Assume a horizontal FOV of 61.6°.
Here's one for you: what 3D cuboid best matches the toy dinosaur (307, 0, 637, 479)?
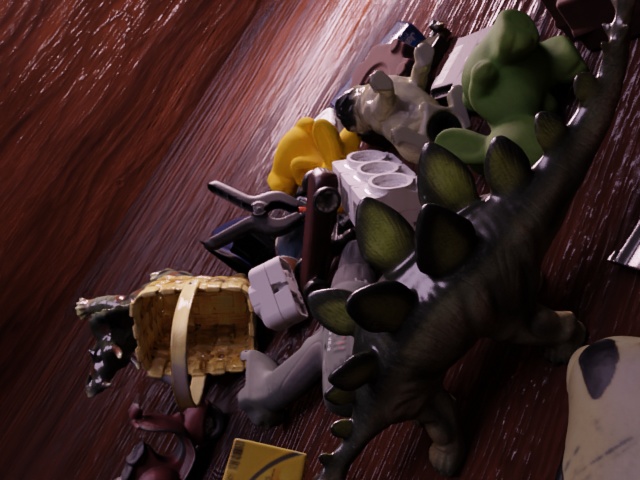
[{"bbox_3d":[0.118,0.031,0.428,0.471,0.198,0.105,-54,29,4],"label":"toy dinosaur"}]

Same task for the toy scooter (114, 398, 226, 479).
[{"bbox_3d":[-0.227,0.297,0.752,0.075,0.135,0.184,7,66,59],"label":"toy scooter"}]

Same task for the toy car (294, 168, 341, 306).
[{"bbox_3d":[-0.002,-0.002,0.759,0.089,0.053,0.201,-126,37,-63],"label":"toy car"}]

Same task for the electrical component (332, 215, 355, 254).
[{"bbox_3d":[0.020,-0.004,0.828,0.094,0.021,0.063,-33,34,36],"label":"electrical component"}]

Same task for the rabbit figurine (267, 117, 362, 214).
[{"bbox_3d":[0.014,-0.117,0.877,0.173,0.122,0.162,50,127,40],"label":"rabbit figurine"}]

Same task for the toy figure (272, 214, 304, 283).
[{"bbox_3d":[-0.048,0.029,0.864,0.064,0.057,0.154,-28,40,51],"label":"toy figure"}]

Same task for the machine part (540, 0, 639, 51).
[{"bbox_3d":[0.356,-0.321,0.579,0.202,0.087,0.201,-3,55,56],"label":"machine part"}]

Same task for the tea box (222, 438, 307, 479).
[{"bbox_3d":[-0.054,0.258,0.490,0.169,0.068,0.098,94,-171,-54],"label":"tea box"}]

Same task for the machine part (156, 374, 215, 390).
[{"bbox_3d":[-0.250,0.220,0.950,0.243,0.079,0.079,-9,51,56],"label":"machine part"}]

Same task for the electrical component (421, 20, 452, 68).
[{"bbox_3d":[0.184,-0.327,0.918,0.102,0.045,0.078,-55,27,-1],"label":"electrical component"}]

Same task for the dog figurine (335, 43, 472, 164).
[{"bbox_3d":[0.109,-0.160,0.753,0.121,0.172,0.190,-24,2,-15],"label":"dog figurine"}]

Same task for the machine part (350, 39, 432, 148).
[{"bbox_3d":[0.103,-0.239,0.882,0.179,0.056,0.179,-32,50,50],"label":"machine part"}]

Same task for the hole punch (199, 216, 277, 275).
[{"bbox_3d":[-0.122,0.015,0.928,0.116,0.142,0.092,13,71,47],"label":"hole punch"}]

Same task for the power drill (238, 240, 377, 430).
[{"bbox_3d":[-0.006,0.127,0.665,0.207,0.086,0.232,-33,35,23],"label":"power drill"}]

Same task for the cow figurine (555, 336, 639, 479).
[{"bbox_3d":[0.175,0.150,0.318,0.127,0.085,0.195,-11,52,47],"label":"cow figurine"}]

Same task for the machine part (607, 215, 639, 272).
[{"bbox_3d":[0.278,0.006,0.373,0.084,0.039,0.139,-49,24,-2],"label":"machine part"}]

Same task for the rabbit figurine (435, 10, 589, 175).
[{"bbox_3d":[0.202,-0.133,0.584,0.159,0.121,0.170,-32,49,45],"label":"rabbit figurine"}]

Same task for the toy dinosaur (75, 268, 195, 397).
[{"bbox_3d":[-0.301,0.122,1.018,0.192,0.131,0.405,-4,19,31],"label":"toy dinosaur"}]

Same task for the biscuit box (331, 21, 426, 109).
[{"bbox_3d":[0.110,-0.308,1.000,0.202,0.059,0.063,-48,26,13],"label":"biscuit box"}]

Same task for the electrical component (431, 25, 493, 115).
[{"bbox_3d":[0.223,-0.227,0.719,0.115,0.058,0.134,-61,27,-10],"label":"electrical component"}]
